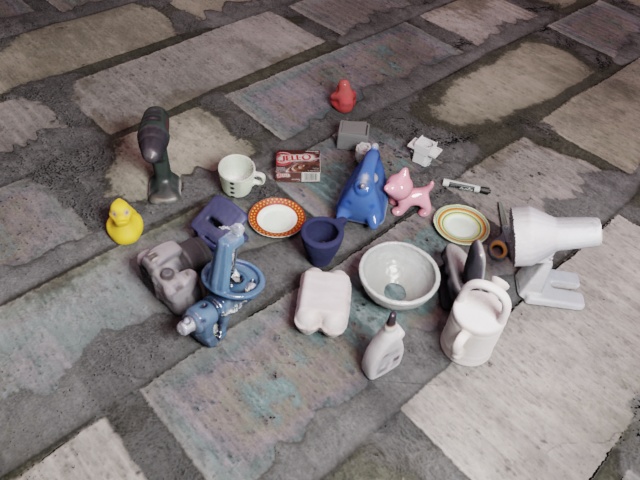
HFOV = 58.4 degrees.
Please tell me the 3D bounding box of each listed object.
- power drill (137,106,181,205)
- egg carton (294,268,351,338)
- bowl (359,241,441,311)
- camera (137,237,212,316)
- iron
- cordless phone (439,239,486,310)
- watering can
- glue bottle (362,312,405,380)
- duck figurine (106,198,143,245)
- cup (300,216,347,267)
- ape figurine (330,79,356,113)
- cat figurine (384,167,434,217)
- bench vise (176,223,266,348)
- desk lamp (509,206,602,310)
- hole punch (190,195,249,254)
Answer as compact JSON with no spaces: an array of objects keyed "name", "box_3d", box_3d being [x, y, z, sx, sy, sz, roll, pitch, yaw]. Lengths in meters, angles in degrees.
[{"name":"power drill","box_3d":[-0.363,-0.186,1.290,0.076,0.208,0.229,-6,48,-10]},{"name":"egg carton","box_3d":[0.008,0.122,1.133,0.107,0.069,0.150,6,47,0]},{"name":"bowl","box_3d":[0.158,0.086,1.176,0.167,0.075,0.167,3,47,-3]},{"name":"camera","box_3d":[-0.279,0.053,1.150,0.137,0.101,0.142,-34,58,-30]},{"name":"iron","box_3d":[0.112,-0.149,1.345,0.118,0.141,0.258,11,47,6]},{"name":"cordless phone","box_3d":[0.298,0.047,1.150,0.094,0.185,0.147,-2,47,-6]},{"name":"watering can","box_3d":[0.293,0.136,1.060,0.101,0.194,0.173,13,47,8]},{"name":"glue bottle","box_3d":[0.119,0.181,1.017,0.078,0.173,0.037,-22,53,-23]},{"name":"duck figurine","box_3d":[-0.429,-0.053,1.245,0.077,0.086,0.104,-10,49,-13]},{"name":"cup","box_3d":[0.011,0.004,1.225,0.091,0.095,0.118,38,55,27]},{"name":"ape figurine","box_3d":[0.068,-0.414,1.622,0.078,0.092,0.076,-2,47,-7]},{"name":"cat figurine","box_3d":[0.205,-0.116,1.340,0.128,0.118,0.067,-1,47,-6]},{"name":"bench vise","box_3d":[-0.173,0.086,1.047,0.121,0.220,0.207,14,48,8]},{"name":"desk lamp","box_3d":[0.463,0.029,1.162,0.203,0.214,0.118,7,47,2]},{"name":"hole punch","box_3d":[-0.217,-0.028,1.237,0.108,0.091,0.101,34,53,24]}]
